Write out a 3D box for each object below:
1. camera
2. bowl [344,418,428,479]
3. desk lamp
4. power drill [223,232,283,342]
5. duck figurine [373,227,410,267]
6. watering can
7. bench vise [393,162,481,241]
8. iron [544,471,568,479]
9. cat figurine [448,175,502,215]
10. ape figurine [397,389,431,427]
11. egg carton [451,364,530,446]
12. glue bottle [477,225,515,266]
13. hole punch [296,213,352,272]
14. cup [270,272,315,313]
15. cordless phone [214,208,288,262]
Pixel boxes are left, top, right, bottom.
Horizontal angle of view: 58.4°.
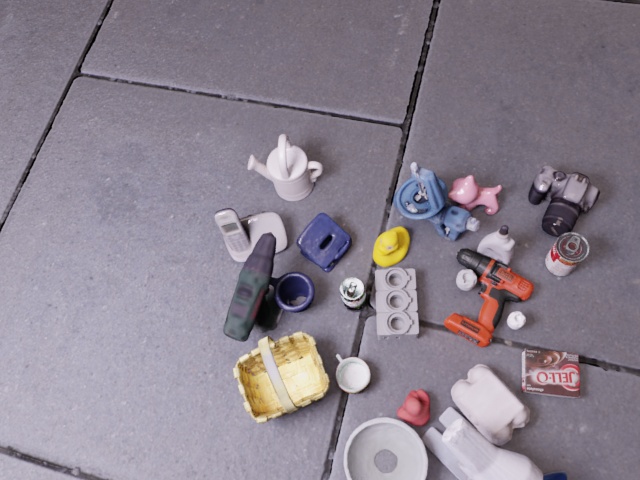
[{"bbox_3d":[0.545,-0.087,1.305,0.143,0.101,0.137,26,73,16],"label":"camera"},{"bbox_3d":[0.133,0.448,1.155,0.167,0.075,0.167,-3,68,6],"label":"bowl"},{"bbox_3d":[0.295,0.412,1.073,0.203,0.214,0.118,41,78,20],"label":"desk lamp"},{"bbox_3d":[-0.133,0.118,1.250,0.075,0.208,0.230,16,71,14],"label":"power drill"},{"bbox_3d":[0.165,0.005,1.324,0.077,0.086,0.105,38,77,20],"label":"duck figurine"},{"bbox_3d":[-0.084,-0.176,1.371,0.173,0.194,0.101,-19,67,0],"label":"watering can"},{"bbox_3d":[0.264,-0.098,1.281,0.207,0.220,0.121,12,70,12],"label":"bench vise"},{"bbox_3d":[0.384,0.522,1.056,0.258,0.141,0.118,-43,69,-10],"label":"iron"},{"bbox_3d":[0.358,-0.111,1.330,0.127,0.118,0.067,-1,68,7],"label":"cat figurine"},{"bbox_3d":[0.194,0.345,1.179,0.078,0.092,0.076,-22,67,-2],"label":"ape figurine"},{"bbox_3d":[0.347,0.338,1.175,0.107,0.069,0.150,-40,69,-9],"label":"egg carton"},{"bbox_3d":[0.390,0.007,1.247,0.078,0.173,0.037,31,75,18],"label":"glue bottle"},{"bbox_3d":[0.012,0.005,1.341,0.101,0.091,0.109,35,76,19],"label":"hole punch"},{"bbox_3d":[-0.064,0.124,1.301,0.117,0.095,0.092,23,73,16],"label":"cup"},{"bbox_3d":[-0.160,-0.028,1.326,0.147,0.185,0.094,-18,67,0],"label":"cordless phone"}]
